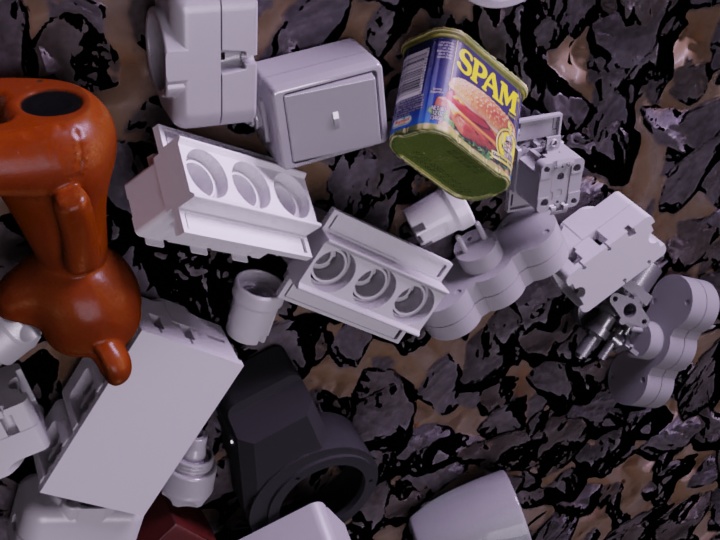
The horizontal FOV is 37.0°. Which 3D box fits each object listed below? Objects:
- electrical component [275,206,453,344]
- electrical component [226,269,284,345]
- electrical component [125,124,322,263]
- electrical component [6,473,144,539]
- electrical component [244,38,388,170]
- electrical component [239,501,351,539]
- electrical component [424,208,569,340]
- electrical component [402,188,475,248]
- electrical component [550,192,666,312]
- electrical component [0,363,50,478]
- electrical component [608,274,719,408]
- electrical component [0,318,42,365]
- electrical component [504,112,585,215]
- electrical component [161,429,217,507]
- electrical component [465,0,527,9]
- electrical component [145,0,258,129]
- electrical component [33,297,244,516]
[{"bbox_3d":[0.000,0.000,0.826,0.121,0.063,0.078,23,108,-35],"label":"electrical component"},{"bbox_3d":[-0.081,0.029,0.821,0.040,0.040,0.046,2,125,-27],"label":"electrical component"},{"bbox_3d":[-0.093,-0.044,0.730,0.063,0.078,0.121,-30,156,31],"label":"electrical component"},{"bbox_3d":[-0.222,0.192,0.846,0.095,0.053,0.059,7,116,-30],"label":"electrical component"},{"bbox_3d":[-0.033,-0.112,0.739,0.096,0.061,0.061,-18,127,-16],"label":"electrical component"},{"bbox_3d":[-0.061,0.252,0.898,0.113,0.057,0.078,-27,144,3],"label":"electrical component"},{"bbox_3d":[0.100,-0.009,0.878,0.138,0.052,0.073,-34,129,-3],"label":"electrical component"},{"bbox_3d":[0.062,-0.043,0.846,0.046,0.040,0.040,-29,129,1],"label":"electrical component"},{"bbox_3d":[0.204,-0.018,0.921,0.089,0.055,0.050,-37,129,-1],"label":"electrical component"},{"bbox_3d":[-0.276,0.117,0.772,0.089,0.050,0.055,-22,127,-13],"label":"electrical component"},{"bbox_3d":[0.273,0.067,1.012,0.074,0.052,0.138,10,115,-31],"label":"electrical component"},{"bbox_3d":[-0.255,0.049,0.744,0.062,0.043,0.043,-38,129,1],"label":"electrical component"},{"bbox_3d":[0.143,-0.079,0.847,0.042,0.063,0.081,-12,125,-19],"label":"electrical component"},{"bbox_3d":[-0.137,0.158,0.873,0.043,0.043,0.062,1,118,-27],"label":"electrical component"},{"bbox_3d":[0.093,-0.230,0.726,0.108,0.060,0.108,-13,125,-19],"label":"electrical component"},{"bbox_3d":[-0.102,-0.142,0.690,0.059,0.053,0.095,-9,124,-21],"label":"electrical component"},{"bbox_3d":[-0.170,0.100,0.807,0.089,0.061,0.150,24,107,-35],"label":"electrical component"}]
